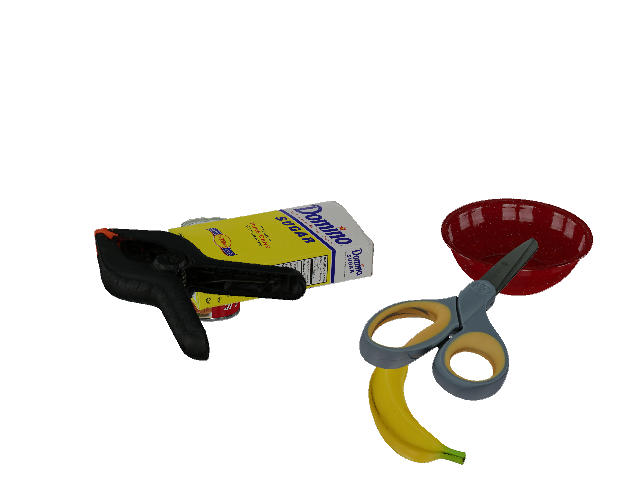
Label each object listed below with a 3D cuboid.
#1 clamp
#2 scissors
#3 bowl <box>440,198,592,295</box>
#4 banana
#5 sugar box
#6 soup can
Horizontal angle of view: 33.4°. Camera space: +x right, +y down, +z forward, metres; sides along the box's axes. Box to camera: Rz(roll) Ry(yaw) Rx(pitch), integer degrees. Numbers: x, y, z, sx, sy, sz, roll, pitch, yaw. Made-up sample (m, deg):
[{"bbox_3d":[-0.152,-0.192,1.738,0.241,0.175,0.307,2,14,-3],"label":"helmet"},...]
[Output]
[{"bbox_3d":[-0.098,0.027,0.802,0.120,0.039,0.172,-18,37,-41],"label":"clamp"},{"bbox_3d":[0.110,0.047,0.674,0.201,0.016,0.096,-19,42,-39],"label":"scissors"},{"bbox_3d":[0.211,0.013,1.159,0.162,0.055,0.162,-1,29,0],"label":"bowl"},{"bbox_3d":[0.084,0.174,1.105,0.069,0.037,0.198,10,24,-20],"label":"banana"},{"bbox_3d":[-0.047,0.011,1.016,0.176,0.048,0.093,-13,34,-19],"label":"sugar box"},{"bbox_3d":[-0.124,0.031,1.202,0.068,0.102,0.068,2,18,-1],"label":"soup can"}]
